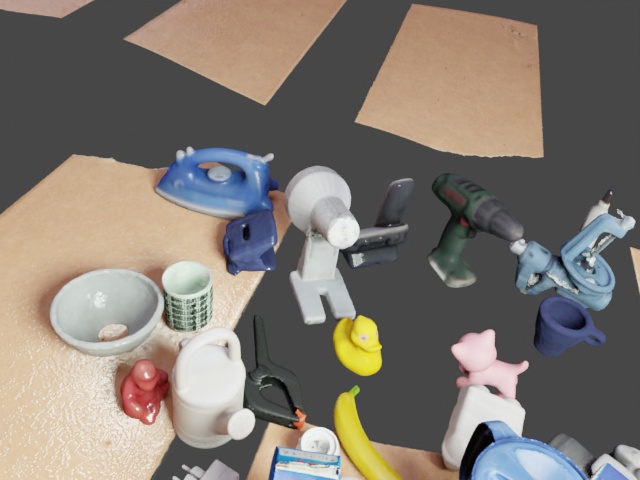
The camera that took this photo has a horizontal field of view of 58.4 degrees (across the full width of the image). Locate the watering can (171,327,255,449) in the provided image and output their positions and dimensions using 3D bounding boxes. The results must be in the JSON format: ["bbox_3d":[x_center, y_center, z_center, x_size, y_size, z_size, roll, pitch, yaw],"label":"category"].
[{"bbox_3d":[-0.146,0.196,0.780,0.172,0.194,0.101,28,44,19],"label":"watering can"}]

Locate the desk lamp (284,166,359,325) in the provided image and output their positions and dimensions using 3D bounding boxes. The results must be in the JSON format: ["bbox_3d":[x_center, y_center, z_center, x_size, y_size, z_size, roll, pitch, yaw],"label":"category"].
[{"bbox_3d":[0.009,0.004,1.014,0.118,0.213,0.203,-6,43,-17],"label":"desk lamp"}]

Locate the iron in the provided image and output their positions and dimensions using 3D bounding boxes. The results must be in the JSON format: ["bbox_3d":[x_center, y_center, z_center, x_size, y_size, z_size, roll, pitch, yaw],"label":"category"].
[{"bbox_3d":[-0.214,-0.135,1.179,0.258,0.141,0.118,8,41,-3],"label":"iron"}]

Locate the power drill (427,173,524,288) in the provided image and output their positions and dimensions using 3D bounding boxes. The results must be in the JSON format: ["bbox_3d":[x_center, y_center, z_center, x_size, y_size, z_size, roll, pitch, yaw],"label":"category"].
[{"bbox_3d":[0.282,-0.013,1.094,0.076,0.208,0.229,-11,45,-23],"label":"power drill"}]

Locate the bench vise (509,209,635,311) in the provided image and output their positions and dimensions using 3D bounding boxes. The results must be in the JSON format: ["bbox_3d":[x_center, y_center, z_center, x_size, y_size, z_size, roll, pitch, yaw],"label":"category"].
[{"bbox_3d":[0.474,0.032,1.074,0.207,0.220,0.121,7,41,-4],"label":"bench vise"}]

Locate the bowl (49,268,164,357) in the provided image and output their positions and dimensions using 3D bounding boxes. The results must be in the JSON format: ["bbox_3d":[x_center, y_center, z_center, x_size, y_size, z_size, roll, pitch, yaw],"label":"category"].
[{"bbox_3d":[-0.333,0.127,0.910,0.167,0.075,0.167,6,41,-5],"label":"bowl"}]

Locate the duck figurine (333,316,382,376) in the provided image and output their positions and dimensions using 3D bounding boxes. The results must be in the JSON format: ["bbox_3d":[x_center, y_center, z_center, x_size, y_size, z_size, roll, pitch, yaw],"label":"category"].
[{"bbox_3d":[0.066,0.160,0.946,0.078,0.086,0.104,-16,47,-27],"label":"duck figurine"}]

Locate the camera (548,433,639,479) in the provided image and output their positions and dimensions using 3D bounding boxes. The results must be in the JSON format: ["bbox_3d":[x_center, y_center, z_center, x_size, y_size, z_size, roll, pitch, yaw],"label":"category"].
[{"bbox_3d":[0.391,0.330,0.810,0.143,0.101,0.136,-23,51,-32],"label":"camera"}]

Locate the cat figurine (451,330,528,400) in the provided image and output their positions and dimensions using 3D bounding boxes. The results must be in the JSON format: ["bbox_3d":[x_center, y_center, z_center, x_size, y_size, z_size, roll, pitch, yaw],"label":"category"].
[{"bbox_3d":[0.269,0.196,0.924,0.127,0.118,0.067,18,42,8],"label":"cat figurine"}]

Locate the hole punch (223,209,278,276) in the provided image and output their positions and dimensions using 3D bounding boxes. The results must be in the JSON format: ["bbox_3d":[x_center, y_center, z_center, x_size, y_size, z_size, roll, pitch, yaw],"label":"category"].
[{"bbox_3d":[-0.132,0.001,1.081,0.101,0.091,0.108,-2,42,-13],"label":"hole punch"}]

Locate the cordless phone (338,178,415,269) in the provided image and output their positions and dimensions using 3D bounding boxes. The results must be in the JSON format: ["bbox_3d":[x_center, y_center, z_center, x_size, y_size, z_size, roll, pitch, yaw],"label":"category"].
[{"bbox_3d":[0.106,-0.043,1.109,0.148,0.185,0.094,-14,46,-25],"label":"cordless phone"}]

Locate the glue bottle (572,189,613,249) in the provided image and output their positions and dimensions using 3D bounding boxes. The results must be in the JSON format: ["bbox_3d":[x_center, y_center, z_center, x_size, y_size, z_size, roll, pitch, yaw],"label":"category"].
[{"bbox_3d":[0.575,-0.036,1.208,0.037,0.173,0.078,21,42,12],"label":"glue bottle"}]

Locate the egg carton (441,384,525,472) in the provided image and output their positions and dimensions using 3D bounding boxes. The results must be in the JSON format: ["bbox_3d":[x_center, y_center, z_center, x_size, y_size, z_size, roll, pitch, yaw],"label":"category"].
[{"bbox_3d":[0.243,0.289,0.851,0.107,0.069,0.150,22,42,13],"label":"egg carton"}]

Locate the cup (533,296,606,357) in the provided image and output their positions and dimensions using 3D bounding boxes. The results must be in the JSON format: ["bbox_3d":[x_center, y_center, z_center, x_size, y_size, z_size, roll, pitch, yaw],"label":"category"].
[{"bbox_3d":[0.429,0.167,1.008,0.117,0.095,0.092,29,44,21],"label":"cup"}]

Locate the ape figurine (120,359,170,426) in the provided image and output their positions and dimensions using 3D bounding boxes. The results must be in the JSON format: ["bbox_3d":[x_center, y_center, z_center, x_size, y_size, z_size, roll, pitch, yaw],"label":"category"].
[{"bbox_3d":[-0.252,0.208,0.821,0.078,0.092,0.076,-28,54,-36],"label":"ape figurine"}]
